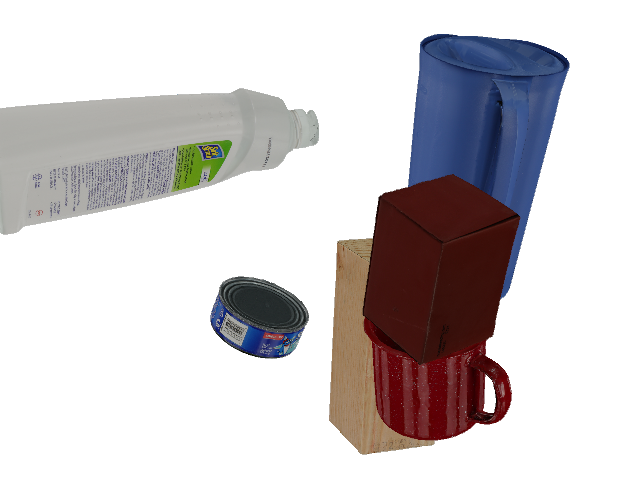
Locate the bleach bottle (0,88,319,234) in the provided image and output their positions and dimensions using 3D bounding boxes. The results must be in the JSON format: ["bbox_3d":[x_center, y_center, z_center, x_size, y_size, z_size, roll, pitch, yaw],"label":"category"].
[{"bbox_3d":[-0.124,-0.068,0.818,0.250,0.068,0.103,-9,-28,-19],"label":"bleach bottle"}]

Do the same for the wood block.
[{"bbox_3d":[0.070,0.108,1.123,0.090,0.206,0.091,-4,16,-21],"label":"wood block"}]

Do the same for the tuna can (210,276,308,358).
[{"bbox_3d":[-0.056,0.070,0.973,0.086,0.034,0.086,18,24,-9],"label":"tuna can"}]

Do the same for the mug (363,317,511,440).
[{"bbox_3d":[0.089,0.095,0.776,0.117,0.081,0.093,21,39,37],"label":"mug"}]

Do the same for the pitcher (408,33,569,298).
[{"bbox_3d":[0.144,-0.060,0.987,0.145,0.243,0.148,24,31,33],"label":"pitcher"}]

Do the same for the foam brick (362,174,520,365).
[{"bbox_3d":[0.060,0.014,0.547,0.052,0.078,0.051,-17,40,-32],"label":"foam brick"}]
